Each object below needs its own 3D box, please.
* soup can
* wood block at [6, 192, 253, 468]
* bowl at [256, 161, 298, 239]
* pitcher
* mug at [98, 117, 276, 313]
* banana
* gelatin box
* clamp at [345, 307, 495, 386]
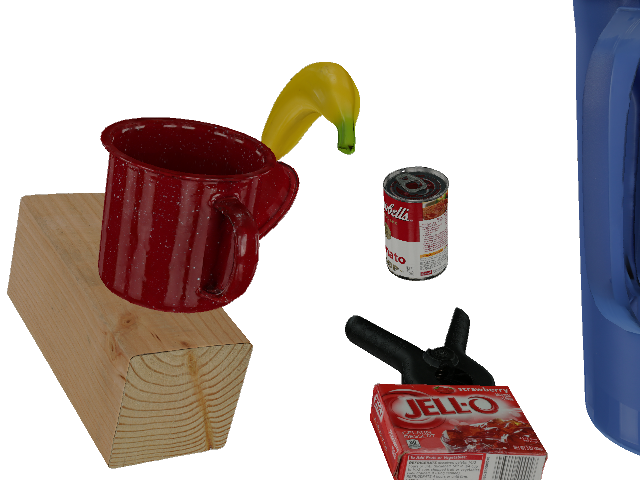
[{"bbox_3d":[0.101,-0.017,1.122,0.068,0.102,0.068,-3,34,2],"label":"soup can"},{"bbox_3d":[-0.142,0.054,0.758,0.090,0.091,0.206,-3,32,-36],"label":"wood block"},{"bbox_3d":[-0.104,-0.043,1.000,0.162,0.055,0.162,-22,32,14],"label":"bowl"},{"bbox_3d":[0.184,-0.011,0.528,0.149,0.243,0.145,-4,19,-3],"label":"pitcher"},{"bbox_3d":[-0.069,-0.009,0.568,0.093,0.081,0.117,-8,29,-38],"label":"mug"},{"bbox_3d":[-0.010,-0.097,0.802,0.037,0.069,0.198,21,-4,-16],"label":"banana"},{"bbox_3d":[0.080,0.115,0.634,0.089,0.030,0.073,3,23,-11],"label":"gelatin box"},{"bbox_3d":[0.109,0.108,0.932,0.120,0.039,0.172,-13,36,-22],"label":"clamp"}]
